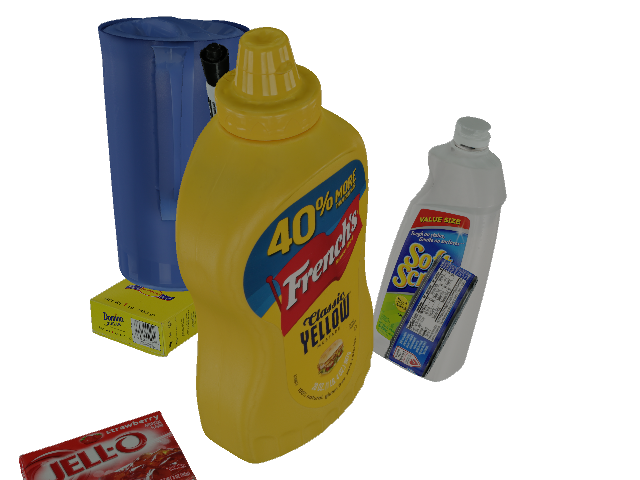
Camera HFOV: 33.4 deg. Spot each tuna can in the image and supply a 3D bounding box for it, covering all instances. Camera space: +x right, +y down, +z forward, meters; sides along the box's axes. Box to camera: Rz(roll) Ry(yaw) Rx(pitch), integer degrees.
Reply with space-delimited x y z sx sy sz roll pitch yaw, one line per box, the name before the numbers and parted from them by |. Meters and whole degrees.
tuna can | 0.081 0.056 0.779 0.034 0.086 0.086 28 5 10

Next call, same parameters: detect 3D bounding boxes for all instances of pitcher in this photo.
pitcher | -0.133 -0.077 0.972 0.145 0.243 0.148 17 25 36

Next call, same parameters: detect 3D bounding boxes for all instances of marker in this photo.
marker | -0.067 -0.087 0.730 0.020 0.020 0.121 0 -38 3

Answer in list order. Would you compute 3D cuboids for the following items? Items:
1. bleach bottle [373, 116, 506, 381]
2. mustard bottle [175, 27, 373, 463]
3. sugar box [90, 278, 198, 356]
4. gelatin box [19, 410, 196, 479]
bleach bottle | 0.108 0.004 0.975 0.103 0.251 0.067 28 36 29
mustard bottle | -0.017 0.000 0.451 0.058 0.192 0.096 26 47 32
sugar box | -0.143 0.052 1.097 0.093 0.048 0.175 16 32 26
gelatin box | -0.122 0.139 0.615 0.089 0.030 0.073 -15 27 -19
